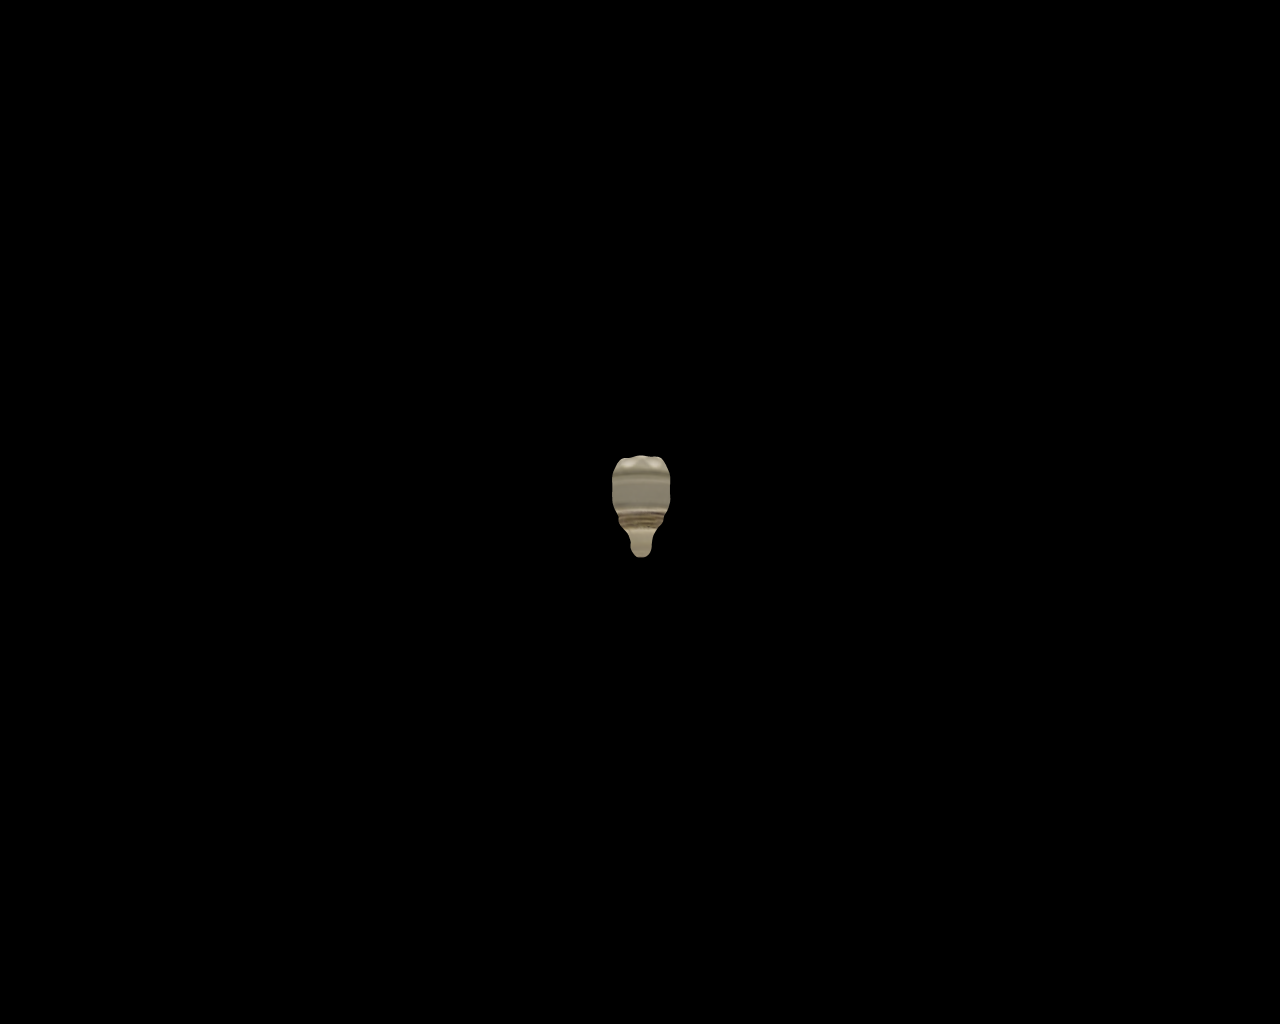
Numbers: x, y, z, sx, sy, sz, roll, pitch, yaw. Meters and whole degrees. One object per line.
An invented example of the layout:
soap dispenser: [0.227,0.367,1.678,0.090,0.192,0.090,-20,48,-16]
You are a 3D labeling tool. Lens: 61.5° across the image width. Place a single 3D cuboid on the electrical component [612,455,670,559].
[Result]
electrical component: [0.001,-0.003,0.650,0.035,0.061,0.035,0,-4,0]
